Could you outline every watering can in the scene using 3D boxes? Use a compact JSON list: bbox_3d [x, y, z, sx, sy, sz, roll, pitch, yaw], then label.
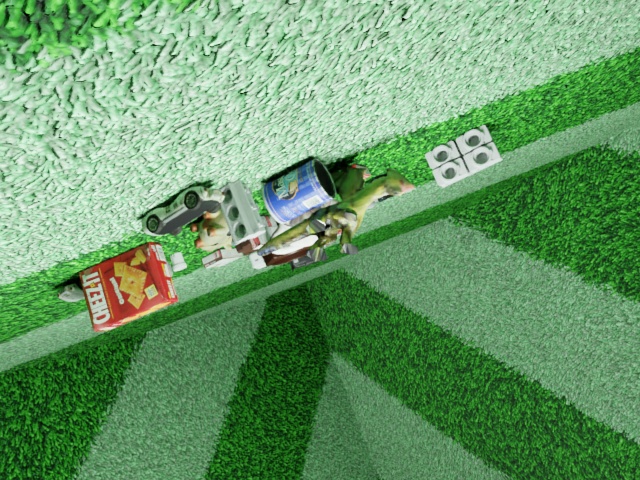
[{"bbox_3d":[0.004,-0.073,1.441,0.349,0.105,0.220,-29,155,-10],"label":"watering can"}]

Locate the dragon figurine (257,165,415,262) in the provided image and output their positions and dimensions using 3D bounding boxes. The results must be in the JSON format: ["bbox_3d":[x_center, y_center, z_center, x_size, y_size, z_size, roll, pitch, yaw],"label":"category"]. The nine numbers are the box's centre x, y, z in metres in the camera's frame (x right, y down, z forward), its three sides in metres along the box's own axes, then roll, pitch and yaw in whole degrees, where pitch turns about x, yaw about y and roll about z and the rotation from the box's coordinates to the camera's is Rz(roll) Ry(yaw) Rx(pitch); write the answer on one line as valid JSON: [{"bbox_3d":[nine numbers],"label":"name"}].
[{"bbox_3d":[0.032,-0.082,1.258,0.408,0.248,0.120,-10,132,32],"label":"dragon figurine"}]
